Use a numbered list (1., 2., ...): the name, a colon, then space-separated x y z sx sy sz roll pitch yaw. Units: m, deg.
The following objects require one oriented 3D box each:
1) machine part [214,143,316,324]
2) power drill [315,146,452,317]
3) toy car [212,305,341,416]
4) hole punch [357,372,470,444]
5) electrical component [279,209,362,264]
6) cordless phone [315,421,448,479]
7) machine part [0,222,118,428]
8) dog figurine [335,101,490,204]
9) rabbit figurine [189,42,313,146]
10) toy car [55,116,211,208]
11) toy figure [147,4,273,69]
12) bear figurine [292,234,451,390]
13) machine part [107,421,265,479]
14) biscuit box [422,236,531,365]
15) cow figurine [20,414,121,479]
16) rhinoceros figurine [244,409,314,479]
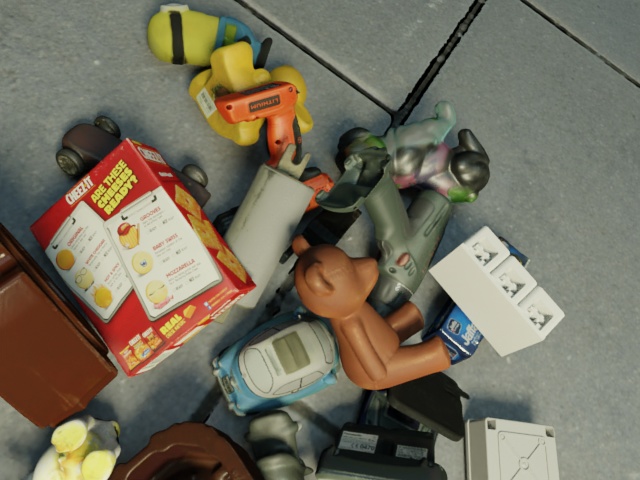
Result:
1. machine part: -0.077 -0.005 0.670 0.079 0.079 0.243 27 92 -6
2. power drill: 0.082 -0.002 0.707 0.232 0.086 0.207 -53 124 -18
3. toy car: -0.043 0.140 0.646 0.162 0.103 0.109 -17 73 -27
4. hole punch: 0.115 0.213 0.686 0.142 0.092 0.116 28 28 -2
5. electrical component: -0.002 -0.002 0.739 0.048 0.075 0.119 40 56 1
6. cordless phone: 0.074 0.314 0.618 0.147 0.089 0.184 1 106 16
7. machine part: -0.295 0.066 0.514 0.087 0.201 0.201 -42 129 -20
8. dog figurine: 0.129 -0.104 0.816 0.219 0.108 0.191 -31 83 -24
9. rabbit figurine: -0.076 -0.210 0.789 0.162 0.122 0.173 53 43 5
10. toy car: -0.242 -0.088 0.706 0.202 0.053 0.089 28 50 -1
11. toy figure: -0.167 -0.297 0.812 0.180 0.082 0.089 14 61 -16
12. bear figurine: 0.052 0.073 0.615 0.132 0.120 0.195 -24 115 -4
13. machine part: -0.130 0.270 0.517 0.179 0.056 0.179 -6 62 12
14. biscuit box: 0.230 0.086 0.787 0.059 0.062 0.203 40 60 3
15. cow figurine: -0.271 0.251 0.531 0.068 0.098 0.167 42 79 -1
16. rhinoceros figurine: -0.033 0.282 0.583 0.073 0.112 0.190 -16 85 8
